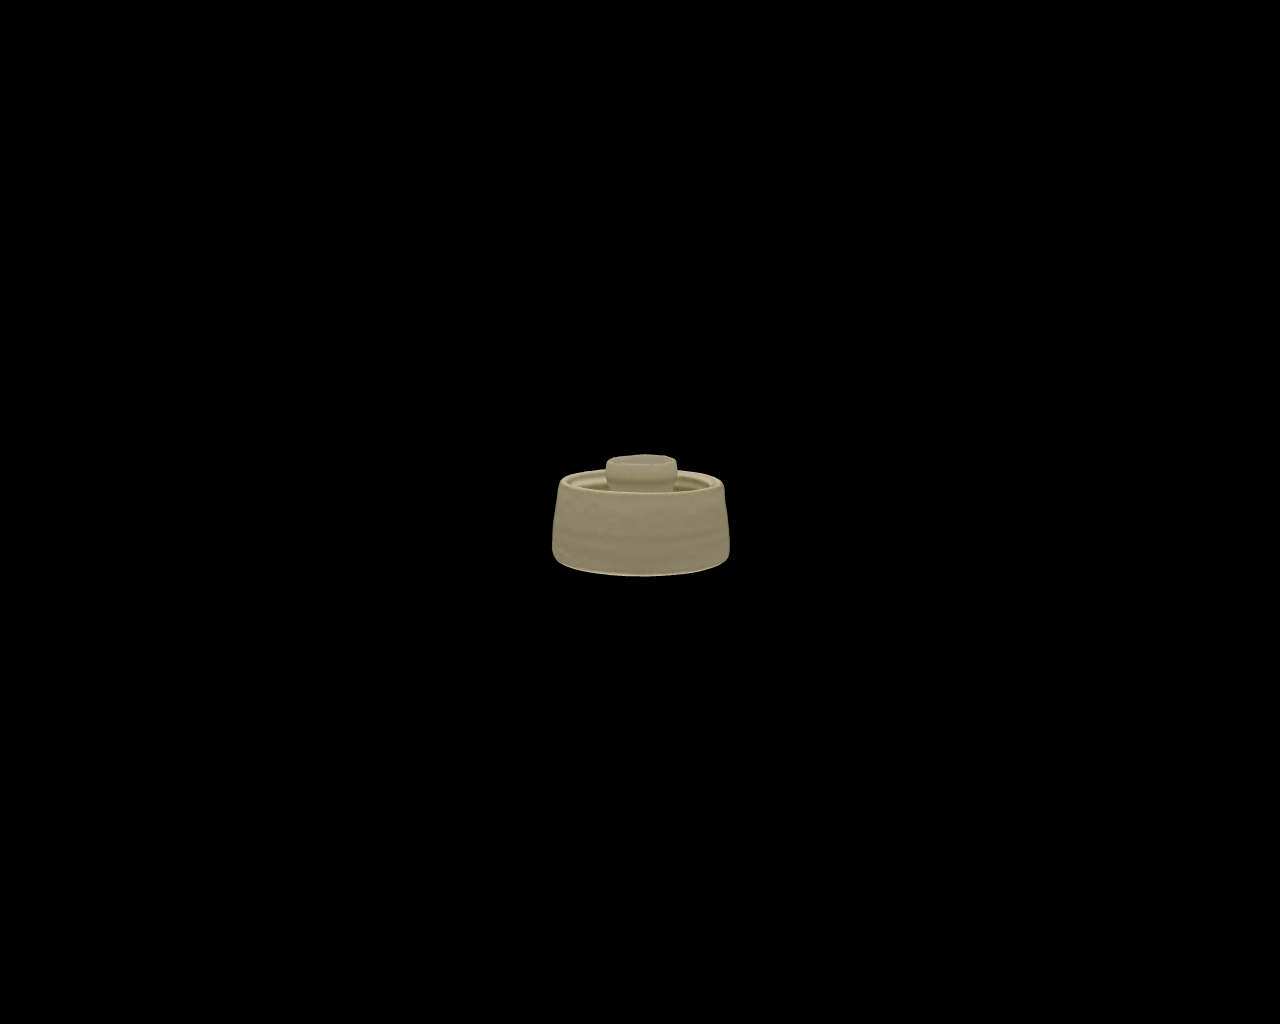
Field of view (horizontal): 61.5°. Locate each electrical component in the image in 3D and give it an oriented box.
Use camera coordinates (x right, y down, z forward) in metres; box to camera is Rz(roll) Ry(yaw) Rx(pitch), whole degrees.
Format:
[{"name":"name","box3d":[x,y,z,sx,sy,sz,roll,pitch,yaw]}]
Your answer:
[{"name":"electrical component","box3d":[0.001,-0.003,0.650,0.108,0.060,0.108,0,10,0]}]
